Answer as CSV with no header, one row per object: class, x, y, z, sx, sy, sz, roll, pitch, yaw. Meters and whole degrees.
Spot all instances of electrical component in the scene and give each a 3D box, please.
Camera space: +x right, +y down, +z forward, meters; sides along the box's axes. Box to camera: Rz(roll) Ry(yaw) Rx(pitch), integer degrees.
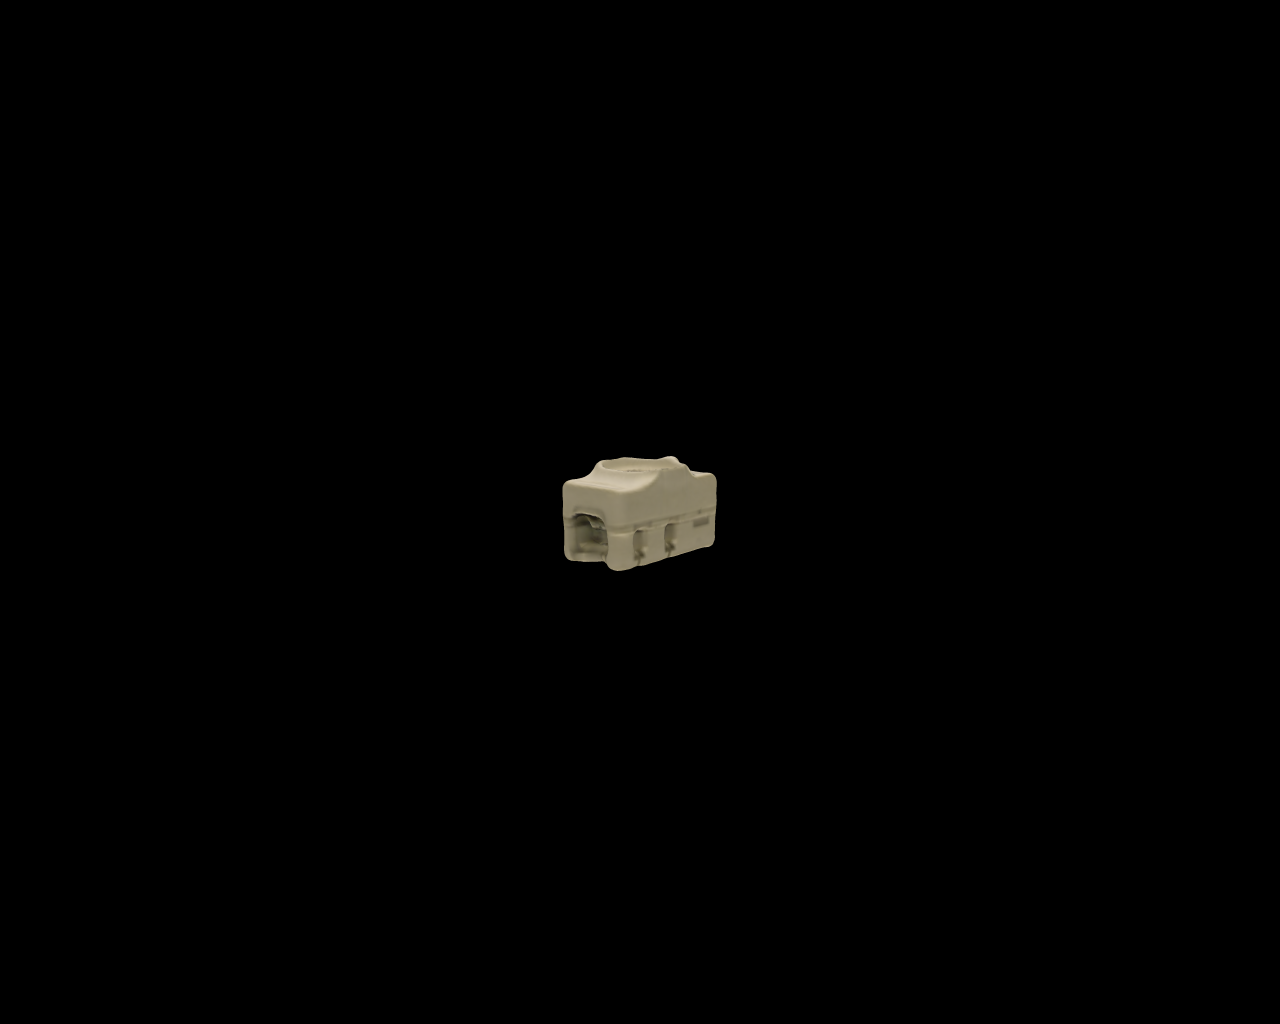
electrical component,0.001,-0.003,0.650,0.050,0.055,0.090,10,15,42
